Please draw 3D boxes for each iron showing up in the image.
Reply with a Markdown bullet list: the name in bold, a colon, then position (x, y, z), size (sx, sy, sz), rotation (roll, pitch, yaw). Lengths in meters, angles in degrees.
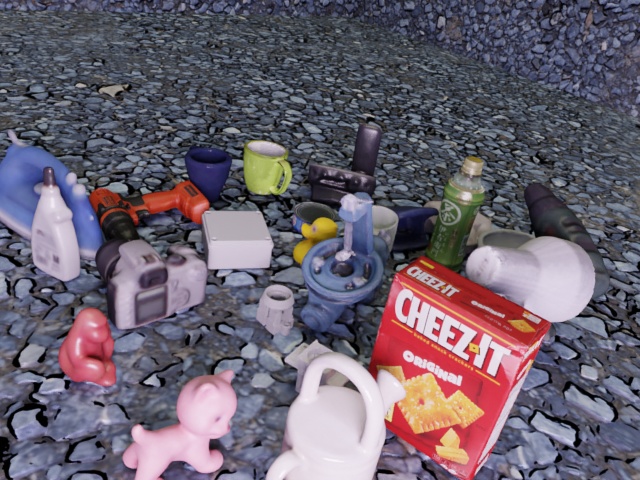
- **iron**: position (-0.436, -0.078, 0.940), size (0.257, 0.141, 0.119), rotation (26, 34, 25)

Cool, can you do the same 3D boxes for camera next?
- **camera**: position (-0.256, 0.041, 0.837), size (0.143, 0.101, 0.136), rotation (-18, 40, -39)

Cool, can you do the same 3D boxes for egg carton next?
- **egg carton**: position (0.274, -0.028, 1.156), size (0.107, 0.069, 0.150), rotation (-9, 36, -31)

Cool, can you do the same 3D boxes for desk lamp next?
- **desk lamp**: position (0.254, 0.096, 0.795), size (0.204, 0.213, 0.117), rotation (-6, 34, -27)

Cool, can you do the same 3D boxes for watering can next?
- **watering can**: position (0.018, 0.190, 0.580), size (0.100, 0.194, 0.173), rotation (20, 31, 15)

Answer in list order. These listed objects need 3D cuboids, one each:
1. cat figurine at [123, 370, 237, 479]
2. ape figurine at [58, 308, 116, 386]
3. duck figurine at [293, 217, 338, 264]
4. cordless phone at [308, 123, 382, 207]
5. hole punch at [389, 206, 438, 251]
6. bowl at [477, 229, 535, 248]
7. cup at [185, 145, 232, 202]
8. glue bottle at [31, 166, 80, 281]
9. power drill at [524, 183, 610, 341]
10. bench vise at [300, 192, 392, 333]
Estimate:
- **cat figurine**: position (-0.139, 0.191, 0.603), size (0.128, 0.118, 0.067), rotation (-14, 38, -36)
- **ape figurine**: position (-0.279, 0.124, 0.697), size (0.076, 0.092, 0.078), rotation (14, 30, 6)
- **duck figurine**: position (0.009, 0.004, 1.001), size (0.104, 0.086, 0.077), rotation (15, 30, 7)
- **cordless phone**: position (0.054, -0.166, 1.203), size (0.147, 0.185, 0.094), rotation (12, 30, 2)
- **hole punch**: position (0.160, -0.040, 1.118), size (0.109, 0.091, 0.100), rotation (-8, 35, -29)
- **bowl**: position (0.359, 0.051, 1.045), size (0.167, 0.075, 0.167), rotation (8, 30, -5)
- **cup**: position (-0.231, -0.131, 1.142), size (0.092, 0.095, 0.117), rotation (-15, 39, -36)
- **glue bottle**: position (-0.388, -0.027, 0.836), size (0.078, 0.173, 0.037), rotation (23, 32, 21)
- **power drill**: position (0.363, 0.044, 0.924), size (0.076, 0.208, 0.229), rotation (2, 31, -14)
- **bench vise**: position (0.046, 0.009, 0.870), size (0.121, 0.220, 0.207), rotation (16, 30, 9)
